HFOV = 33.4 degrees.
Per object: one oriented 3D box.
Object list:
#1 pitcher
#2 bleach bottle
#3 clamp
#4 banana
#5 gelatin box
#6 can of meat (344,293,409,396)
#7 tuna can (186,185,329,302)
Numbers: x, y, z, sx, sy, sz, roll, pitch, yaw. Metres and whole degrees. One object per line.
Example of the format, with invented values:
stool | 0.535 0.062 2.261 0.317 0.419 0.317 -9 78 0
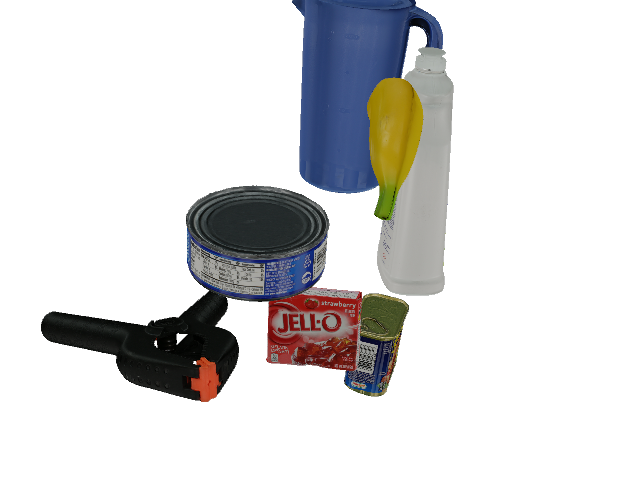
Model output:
pitcher | 0.047 -0.184 1.302 0.144 0.243 0.149 -8 28 -26
bleach bottle | 0.105 -0.074 1.121 0.068 0.251 0.102 0 26 -8
clamp | -0.116 0.080 0.860 0.164 0.036 0.210 -10 16 -30
banana | 0.051 -0.087 0.799 0.037 0.070 0.197 24 26 -7
gelatin box | -0.006 0.084 1.026 0.089 0.073 0.030 5 15 9
can of meat | 0.065 0.124 1.264 0.057 0.084 0.102 13 25 10
tuna can | -0.038 0.001 0.645 0.086 0.034 0.086 3 30 -2
